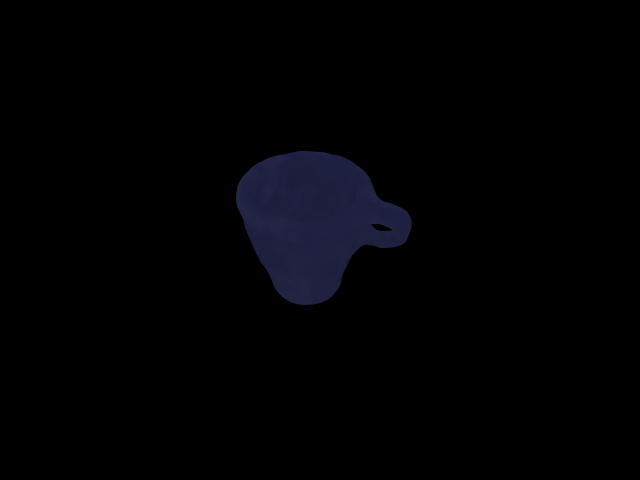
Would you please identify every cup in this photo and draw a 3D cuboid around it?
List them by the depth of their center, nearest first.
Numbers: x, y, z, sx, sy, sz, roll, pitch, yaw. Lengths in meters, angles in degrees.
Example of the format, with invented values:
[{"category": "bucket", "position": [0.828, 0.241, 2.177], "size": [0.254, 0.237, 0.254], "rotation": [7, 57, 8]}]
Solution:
[{"category": "cup", "position": [0.004, 0.001, 0.400], "size": [0.117, 0.095, 0.092], "rotation": [14, 43, 15]}]
